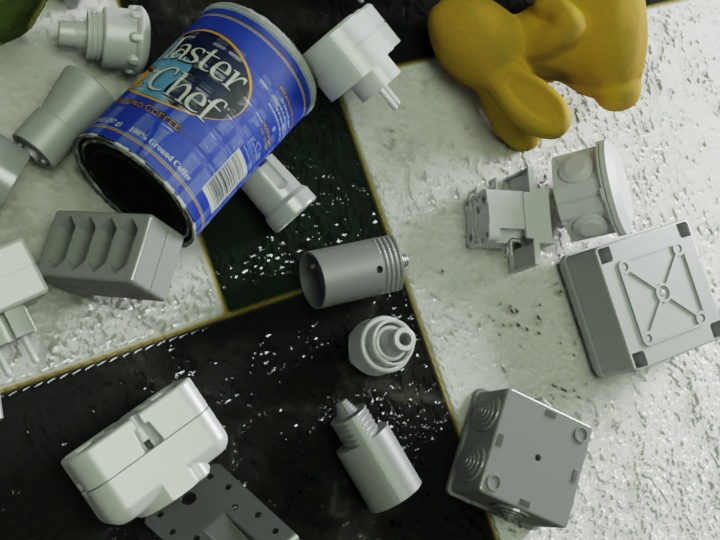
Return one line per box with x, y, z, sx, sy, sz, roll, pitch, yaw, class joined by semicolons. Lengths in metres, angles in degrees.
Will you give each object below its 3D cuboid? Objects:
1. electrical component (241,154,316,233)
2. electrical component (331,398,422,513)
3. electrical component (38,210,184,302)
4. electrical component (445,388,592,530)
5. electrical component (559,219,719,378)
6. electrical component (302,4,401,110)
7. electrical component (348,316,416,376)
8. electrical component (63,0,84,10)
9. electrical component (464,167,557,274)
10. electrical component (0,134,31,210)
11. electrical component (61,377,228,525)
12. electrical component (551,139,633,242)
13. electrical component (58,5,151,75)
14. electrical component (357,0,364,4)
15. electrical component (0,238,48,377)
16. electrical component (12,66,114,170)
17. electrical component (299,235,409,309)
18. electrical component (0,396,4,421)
-0.062;-0.057;0.791;0.046;0.040;0.040;48;64;-3;electrical component
0.006;0.130;0.783;0.043;0.043;0.081;-32;94;-27;electrical component
-0.156;-0.003;0.721;0.076;0.083;0.047;40;59;-56;electrical component
0.125;0.146;0.833;0.100;0.048;0.099;26;70;-19;electrical component
0.238;0.024;0.907;0.109;0.056;0.108;-16;87;-27;electrical component
0.005;-0.149;0.799;0.052;0.138;0.073;-37;100;18;electrical component
0.019;0.055;0.794;0.043;0.062;0.043;5;78;-24;electrical component
-0.201;-0.234;0.748;0.062;0.061;0.096;36;67;-15;electrical component
0.120;-0.040;0.872;0.064;0.042;0.081;1;78;-22;electrical component
-0.247;-0.066;0.697;0.047;0.055;0.055;31;68;-21;electrical component
-0.139;0.122;0.710;0.095;0.054;0.059;-35;96;-27;electrical component
0.192;-0.064;0.886;0.080;0.051;0.080;-13;90;-68;electrical component
-0.180;-0.163;0.754;0.062;0.048;0.048;2;79;-18;electrical component
-0.008;-0.242;0.844;0.077;0.044;0.079;-19;71;-27;electrical component
-0.232;0.030;0.688;0.066;0.047;0.076;-27;92;-27;electrical component
-0.204;-0.101;0.732;0.044;0.044;0.065;41;71;-13;electrical component
0.000;0.000;0.806;0.081;0.043;0.043;-12;85;-27;electrical component
-0.257;0.109;0.655;0.078;0.058;0.057;-6;80;-27;electrical component
